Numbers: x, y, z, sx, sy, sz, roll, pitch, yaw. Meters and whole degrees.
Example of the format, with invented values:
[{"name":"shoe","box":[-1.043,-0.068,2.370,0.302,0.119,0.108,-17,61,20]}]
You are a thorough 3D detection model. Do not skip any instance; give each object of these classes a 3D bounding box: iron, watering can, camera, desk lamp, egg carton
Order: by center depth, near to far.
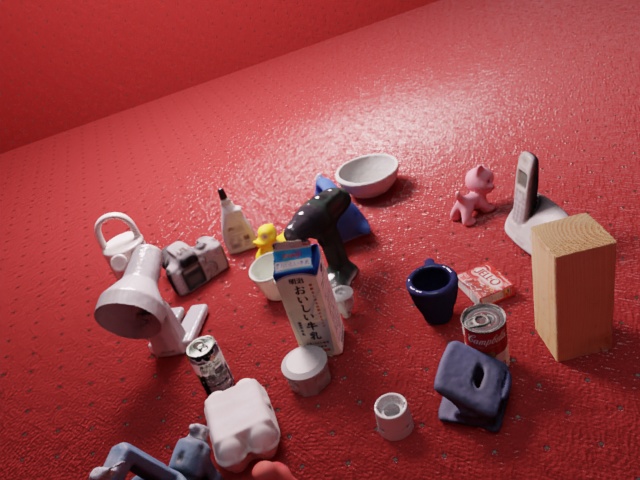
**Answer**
[{"name":"egg carton","box":[-0.123,0.290,0.906,0.107,0.069,0.150,-23,32,-10]},{"name":"desk lamp","box":[-0.324,0.129,1.110,0.117,0.214,0.203,-8,33,13]},{"name":"camera","box":[-0.313,0.041,1.350,0.143,0.101,0.136,-35,36,-27]},{"name":"watering can","box":[-0.458,0.025,1.351,0.101,0.194,0.172,-31,35,-22]},{"name":"iron","box":[0.025,-0.090,1.363,0.119,0.142,0.257,-21,32,-8]}]

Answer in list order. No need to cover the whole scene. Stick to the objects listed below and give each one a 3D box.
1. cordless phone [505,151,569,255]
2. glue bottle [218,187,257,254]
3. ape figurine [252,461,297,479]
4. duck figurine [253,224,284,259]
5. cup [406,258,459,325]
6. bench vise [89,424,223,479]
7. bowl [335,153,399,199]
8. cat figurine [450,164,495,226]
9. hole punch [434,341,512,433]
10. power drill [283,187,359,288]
[{"name":"cordless phone","box":[0.421,-0.069,1.112,0.094,0.185,0.147,-21,32,-7]},{"name":"glue bottle","box":[-0.210,-0.050,1.376,0.078,0.173,0.037,-17,32,-1]},{"name":"ape figurine","box":[-0.065,0.337,0.786,0.075,0.092,0.078,6,38,31]},{"name":"duck figurine","box":[-0.113,0.001,1.337,0.105,0.086,0.077,-36,37,-29]},{"name":"cup","box":[0.206,0.097,1.035,0.091,0.095,0.117,-10,32,10]},{"name":"bench vise","box":[-0.223,0.321,0.759,0.121,0.220,0.207,-12,32,7]},{"name":"bowl","box":[0.127,-0.155,1.483,0.167,0.075,0.167,-11,32,8]},{"name":"cat figurine","box":[0.343,-0.112,1.278,0.128,0.118,0.067,-34,36,-26]},{"name":"hole punch","box":[0.228,0.213,0.848,0.100,0.091,0.109,3,36,28]},{"name":"power drill","box":[0.011,0.004,1.159,0.075,0.209,0.230,1,36,26]}]
